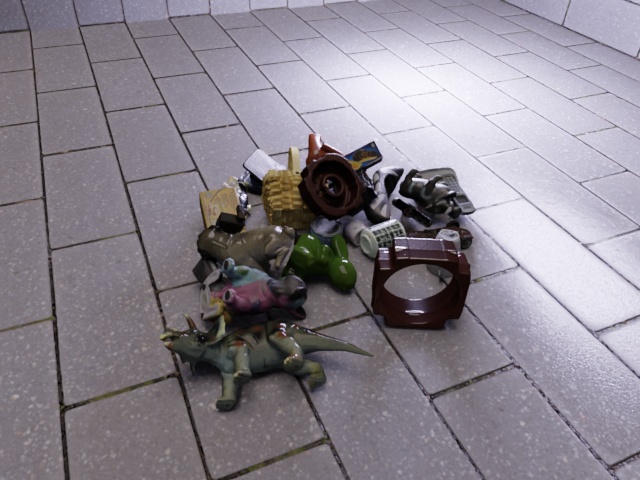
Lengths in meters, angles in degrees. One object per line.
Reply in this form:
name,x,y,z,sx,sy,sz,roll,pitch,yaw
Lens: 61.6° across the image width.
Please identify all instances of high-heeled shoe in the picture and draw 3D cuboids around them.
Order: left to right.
high-heeled shoe,0.208,-0.134,1.553,0.145,0.086,0.249,28,55,36

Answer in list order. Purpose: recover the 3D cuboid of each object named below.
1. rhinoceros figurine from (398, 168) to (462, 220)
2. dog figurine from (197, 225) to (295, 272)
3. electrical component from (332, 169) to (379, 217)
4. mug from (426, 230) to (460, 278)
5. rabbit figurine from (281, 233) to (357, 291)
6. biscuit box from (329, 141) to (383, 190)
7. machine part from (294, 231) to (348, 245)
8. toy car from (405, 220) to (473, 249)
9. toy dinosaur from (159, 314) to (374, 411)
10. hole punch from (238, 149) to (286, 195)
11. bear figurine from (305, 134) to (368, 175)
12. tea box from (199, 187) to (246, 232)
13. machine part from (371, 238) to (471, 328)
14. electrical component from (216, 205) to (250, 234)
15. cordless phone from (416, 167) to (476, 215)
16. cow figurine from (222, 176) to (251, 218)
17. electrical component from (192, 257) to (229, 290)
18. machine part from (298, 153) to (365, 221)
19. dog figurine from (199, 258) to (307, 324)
rhinoceros figurine,0.309,-0.124,1.498,0.190,0.073,0.112,30,88,23
dog figurine,-0.175,0.000,1.256,0.190,0.172,0.121,32,11,-15
electrical component,0.089,-0.126,1.516,0.134,0.058,0.115,-34,33,13
mug,0.310,0.035,1.338,0.081,0.107,0.109,13,38,14
rabbit figurine,0.012,0.062,1.309,0.170,0.121,0.159,28,36,2
biscuit box,0.083,-0.214,1.575,0.203,0.063,0.059,-28,86,0
machine part,-0.003,-0.004,1.423,0.139,0.039,0.084,-9,49,-17
toy car,0.313,-0.010,1.438,0.202,0.053,0.089,-9,37,-12
toy dinosaur,-0.113,0.218,1.089,0.405,0.131,0.192,-5,40,-19
hole punch,-0.182,-0.191,1.618,0.116,0.092,0.142,37,40,-4
bear figurine,0.057,-0.250,1.665,0.196,0.120,0.132,1,35,-5
tea box,-0.250,-0.045,1.387,0.098,0.068,0.170,-9,63,-15
machine part,0.217,0.095,1.183,0.201,0.201,0.087,3,37,1
electrical component,-0.212,-0.044,1.302,0.078,0.102,0.045,10,56,-16
cordless phone,0.355,-0.125,1.559,0.147,0.088,0.184,-9,45,-15
cow figurine,-0.237,-0.121,1.526,0.098,0.068,0.167,10,43,0
electrical component,-0.260,0.074,1.275,0.074,0.047,0.119,22,22,-46
machine part,0.028,-0.136,1.399,0.179,0.056,0.179,10,67,-25
dog figurine,-0.135,0.129,1.198,0.219,0.191,0.108,17,50,-34
